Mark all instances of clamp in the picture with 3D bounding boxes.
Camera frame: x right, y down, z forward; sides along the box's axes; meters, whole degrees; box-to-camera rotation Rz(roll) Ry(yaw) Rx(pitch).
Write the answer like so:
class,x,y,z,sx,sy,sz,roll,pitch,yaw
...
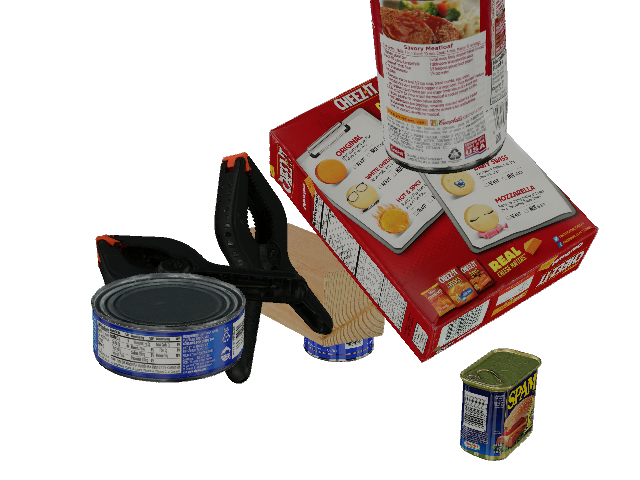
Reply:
class,x,y,z,sx,sy,sz,roll,pitch,yaw
clamp,-0.097,0.031,0.813,0.172,0.039,0.120,29,33,34
clamp,-0.052,0.019,1.032,0.036,0.210,0.164,-10,0,33

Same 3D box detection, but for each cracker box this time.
class,x,y,z,sx,sy,sz,roll,pitch,yaw
cracker box,0.084,-0.031,0.848,0.164,0.214,0.072,-29,-26,-21

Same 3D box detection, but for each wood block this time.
class,x,y,z,sx,sy,sz,roll,pitch,yaw
wood block,-0.020,0.048,1.276,0.090,0.090,0.206,-8,18,-35

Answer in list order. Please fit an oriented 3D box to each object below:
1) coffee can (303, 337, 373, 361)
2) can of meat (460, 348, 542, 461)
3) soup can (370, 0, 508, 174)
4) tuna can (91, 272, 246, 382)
class,x,y,z,sx,sy,sz,roll,pitch,yaw
coffee can,0.026,0.087,1.514,0.103,0.140,0.103,0,21,0
can of meat,0.186,0.170,1.111,0.058,0.084,0.101,12,20,33
soup can,0.062,-0.094,0.553,0.068,0.102,0.068,-6,36,4
tuna can,-0.085,0.048,0.601,0.086,0.034,0.086,2,17,-1
